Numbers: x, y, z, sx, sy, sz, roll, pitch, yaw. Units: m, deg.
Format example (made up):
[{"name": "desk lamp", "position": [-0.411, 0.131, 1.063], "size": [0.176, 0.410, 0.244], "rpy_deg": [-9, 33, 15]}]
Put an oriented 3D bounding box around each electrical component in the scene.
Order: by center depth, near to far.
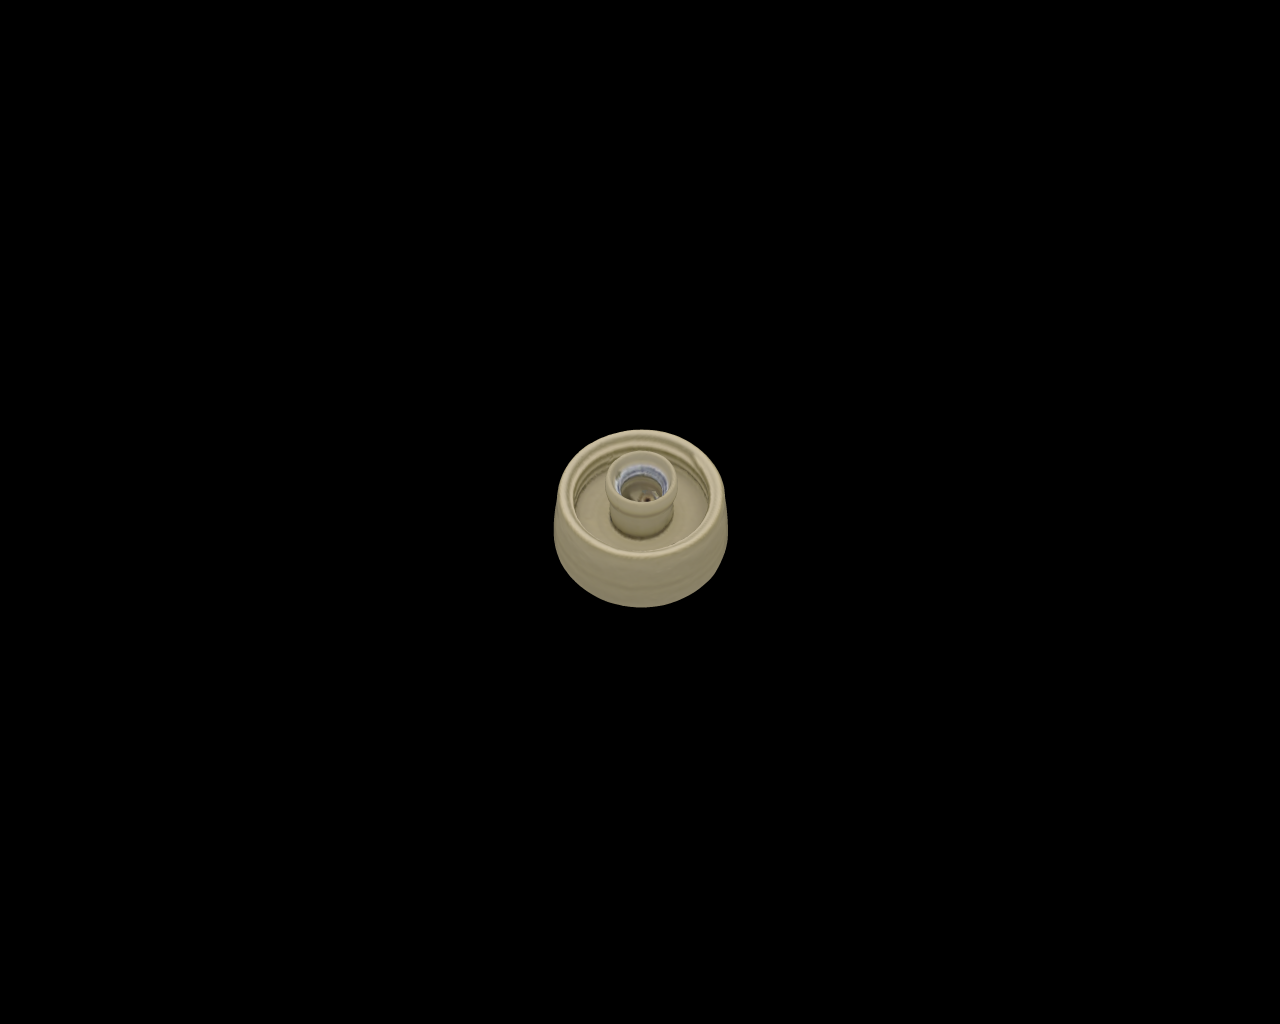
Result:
[{"name": "electrical component", "position": [0.001, -0.003, 0.650], "size": [0.108, 0.108, 0.060], "rpy_deg": [0, -38, 0]}]
